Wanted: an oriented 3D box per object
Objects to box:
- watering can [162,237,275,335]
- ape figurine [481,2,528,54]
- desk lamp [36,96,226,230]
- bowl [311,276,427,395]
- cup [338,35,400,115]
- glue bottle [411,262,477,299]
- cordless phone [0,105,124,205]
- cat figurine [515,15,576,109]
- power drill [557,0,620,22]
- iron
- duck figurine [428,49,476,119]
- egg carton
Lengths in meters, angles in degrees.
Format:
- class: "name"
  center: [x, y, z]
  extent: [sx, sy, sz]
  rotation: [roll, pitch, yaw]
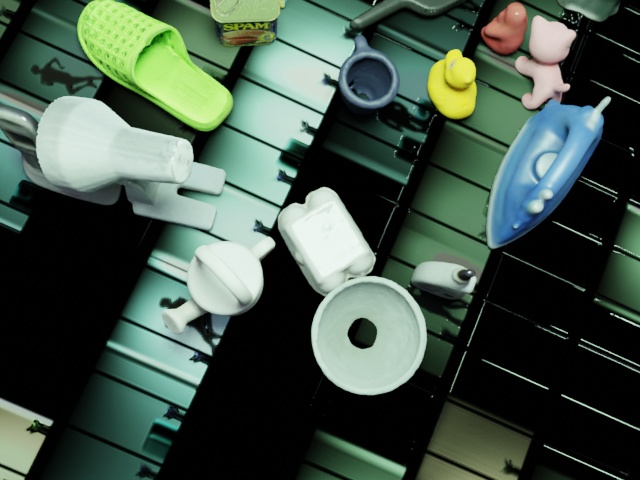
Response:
- class: "watering can"
  center: [-0.131, 0.059, 0.771]
  extent: [0.101, 0.194, 0.173]
  rotation: [27, 81, -1]
- class: "ape figurine"
  center: [0.305, -0.348, 0.923]
  extent: [0.078, 0.092, 0.076]
  rotation: [-12, 84, -7]
- class: "desk lamp"
  center: [-0.241, -0.100, 0.771]
  extent: [0.203, 0.213, 0.118]
  rotation: [12, 81, -4]
- class: "bowl"
  center: [0.067, 0.140, 0.841]
  extent: [0.167, 0.074, 0.167]
  rotation: [1, 82, -6]
- class: "cup"
  center: [0.066, -0.244, 0.882]
  extent: [0.092, 0.095, 0.118]
  rotation: [-12, 84, -7]
- class: "glue bottle"
  center: [0.186, 0.055, 0.815]
  extent: [0.078, 0.173, 0.037]
  rotation: [23, 81, -2]
- class: "cordless phone"
  center: [-0.347, -0.118, 0.777]
  extent: [0.147, 0.185, 0.094]
  rotation: [14, 81, -3]
- class: "cat figurine"
  center: [0.365, -0.285, 0.907]
  extent: [0.067, 0.117, 0.128]
  rotation: [-11, 84, -7]
- class: "power drill"
  center: [0.465, -0.438, 0.892]
  extent: [0.229, 0.208, 0.076]
  rotation: [20, 81, -3]
- class: "iron"
  center: [0.347, -0.101, 0.869]
  extent: [0.118, 0.141, 0.258]
  rotation: [32, 80, -1]
- class: "duck figurine"
  center: [0.218, -0.249, 0.903]
  extent: [0.077, 0.086, 0.104]
  rotation: [-16, 84, -8]
- class: "egg carton"
  center: [0.008, 0.003, 0.856]
  extent: [0.107, 0.069, 0.150]
  rotation: [-32, 87, -9]
